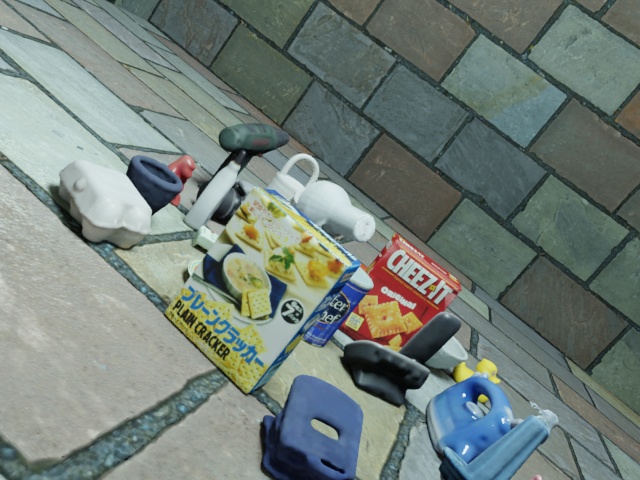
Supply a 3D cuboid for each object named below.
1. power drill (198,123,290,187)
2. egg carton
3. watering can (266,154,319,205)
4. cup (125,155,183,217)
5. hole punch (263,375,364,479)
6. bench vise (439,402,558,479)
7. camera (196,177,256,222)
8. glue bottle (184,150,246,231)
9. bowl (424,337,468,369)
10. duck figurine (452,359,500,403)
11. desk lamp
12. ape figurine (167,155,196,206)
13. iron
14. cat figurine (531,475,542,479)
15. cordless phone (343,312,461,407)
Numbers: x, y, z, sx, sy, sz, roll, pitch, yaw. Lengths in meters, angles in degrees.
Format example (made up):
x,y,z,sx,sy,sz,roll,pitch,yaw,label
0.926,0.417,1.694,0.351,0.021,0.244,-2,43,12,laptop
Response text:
x,y,z,sx,sy,sz,roll,pitch,yaw,label
-0.178,-0.183,1.321,0.075,0.208,0.230,41,14,15,power drill
-0.316,-0.055,0.836,0.150,0.069,0.108,46,16,32,egg carton
-0.072,-0.124,1.429,0.101,0.194,0.172,22,20,-49,watering can
-0.286,-0.081,0.944,0.092,0.095,0.117,34,14,-16,cup
-0.002,0.226,0.656,0.109,0.091,0.101,33,14,-17,hole punch
0.194,0.292,0.664,0.121,0.219,0.208,41,14,14,bench vise
-0.190,-0.089,1.210,0.137,0.100,0.142,25,18,-43,camera
-0.190,-0.098,1.083,0.037,0.173,0.078,36,13,-5,glue bottle
0.248,0.238,1.302,0.168,0.074,0.167,35,13,-9,bowl
0.369,0.315,1.335,0.104,0.086,0.078,41,13,13,duck figurine
0.011,0.004,1.171,0.118,0.213,0.202,26,17,-40,desk lamp
-0.277,-0.124,1.119,0.076,0.092,0.078,39,13,6,ape figurine
0.272,0.301,1.005,0.119,0.141,0.258,35,13,-11,iron
0.279,0.376,0.826,0.067,0.117,0.127,32,14,-22,cat figurine
0.144,0.180,0.987,0.148,0.185,0.094,30,15,-30,cordless phone
